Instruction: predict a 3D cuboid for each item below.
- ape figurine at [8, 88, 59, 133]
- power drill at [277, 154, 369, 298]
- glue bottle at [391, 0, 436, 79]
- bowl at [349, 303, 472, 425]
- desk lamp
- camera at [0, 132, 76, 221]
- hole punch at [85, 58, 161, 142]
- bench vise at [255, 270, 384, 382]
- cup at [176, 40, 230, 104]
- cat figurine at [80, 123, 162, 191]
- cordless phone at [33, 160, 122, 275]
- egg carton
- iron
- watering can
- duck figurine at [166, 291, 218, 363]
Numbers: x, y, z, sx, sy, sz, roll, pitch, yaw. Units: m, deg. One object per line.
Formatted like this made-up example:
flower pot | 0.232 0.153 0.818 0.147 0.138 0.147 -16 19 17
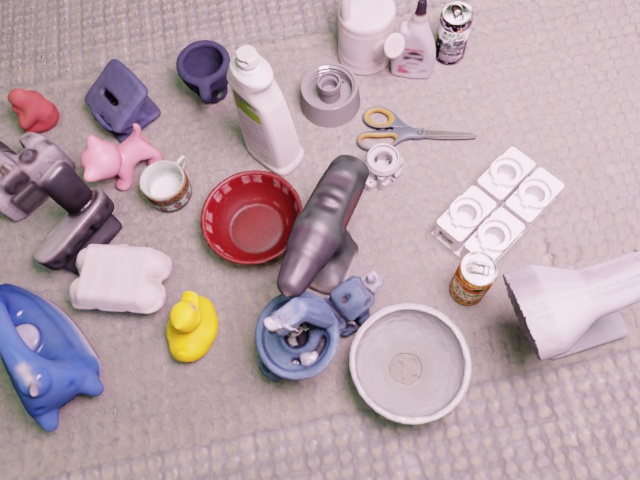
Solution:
ape figurine | -0.506 -0.232 0.997 0.076 0.092 0.078 11 69 7
power drill | 0.007 0.003 0.816 0.075 0.208 0.230 19 71 10
glue bottle | 0.161 -0.339 0.962 0.078 0.173 0.037 4 69 5
bowl | 0.126 0.178 0.814 0.167 0.075 0.167 -1 69 3
desk lamp | 0.337 0.087 0.764 0.203 0.213 0.118 -17 68 -4
camera | -0.515 -0.129 0.952 0.136 0.101 0.143 36 75 15
hole punch | -0.347 -0.240 0.992 0.101 0.091 0.108 -43 72 -13
bench vise | -0.011 0.095 0.775 0.121 0.220 0.207 34 74 15
cup | -0.192 -0.272 0.995 0.091 0.095 0.117 -9 68 0
cat figurine | -0.335 -0.140 0.938 0.067 0.118 0.128 42 76 17
cordless phone | -0.394 -0.037 0.865 0.094 0.185 0.148 27 72 13
egg carton | -0.306 0.060 0.884 0.150 0.069 0.107 3 69 4
iron | -0.428 0.140 0.820 0.119 0.141 0.258 -39 72 -12
watering can | 0.084 -0.375 0.969 0.172 0.194 0.101 36 75 16
duck figurine | -0.196 0.125 0.845 0.077 0.086 0.104 7 69 6
